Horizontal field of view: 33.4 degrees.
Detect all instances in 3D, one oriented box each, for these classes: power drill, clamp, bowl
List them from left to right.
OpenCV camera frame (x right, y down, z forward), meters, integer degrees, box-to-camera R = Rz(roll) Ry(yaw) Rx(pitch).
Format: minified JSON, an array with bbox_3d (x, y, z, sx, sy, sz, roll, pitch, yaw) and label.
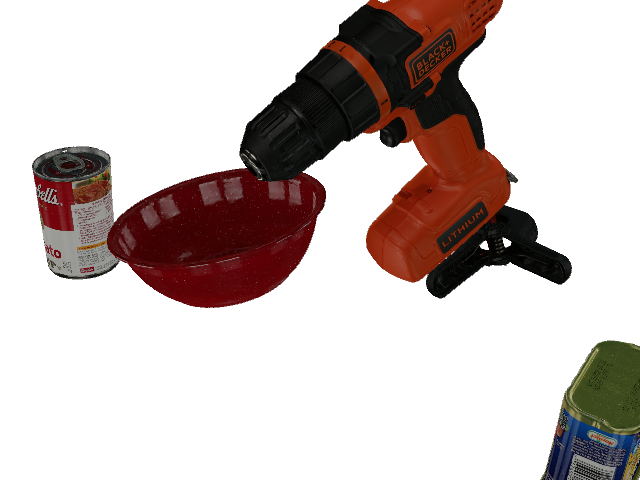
[{"bbox_3d":[-0.070,0.003,0.781,0.162,0.055,0.162,-10,26,5],"label":"bowl"},{"bbox_3d":[0.047,-0.057,0.649,0.057,0.184,0.187,41,-16,36],"label":"power drill"},{"bbox_3d":[0.166,0.005,0.955,0.120,0.039,0.171,1,25,16],"label":"clamp"}]

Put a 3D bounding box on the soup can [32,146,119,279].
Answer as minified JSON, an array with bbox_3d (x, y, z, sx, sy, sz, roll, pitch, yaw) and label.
[{"bbox_3d":[-0.218,-0.025,0.959,0.068,0.102,0.068,0,29,0],"label":"soup can"}]

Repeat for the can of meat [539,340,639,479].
[{"bbox_3d":[0.188,0.125,0.706,0.057,0.084,0.101,20,34,22],"label":"can of meat"}]
